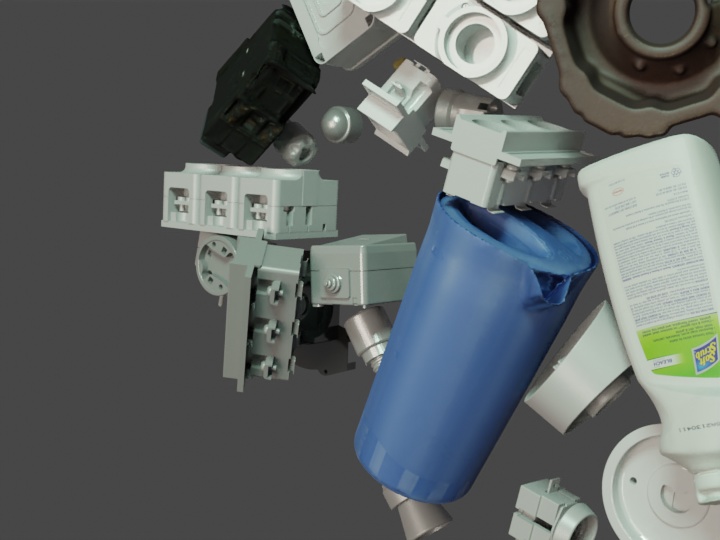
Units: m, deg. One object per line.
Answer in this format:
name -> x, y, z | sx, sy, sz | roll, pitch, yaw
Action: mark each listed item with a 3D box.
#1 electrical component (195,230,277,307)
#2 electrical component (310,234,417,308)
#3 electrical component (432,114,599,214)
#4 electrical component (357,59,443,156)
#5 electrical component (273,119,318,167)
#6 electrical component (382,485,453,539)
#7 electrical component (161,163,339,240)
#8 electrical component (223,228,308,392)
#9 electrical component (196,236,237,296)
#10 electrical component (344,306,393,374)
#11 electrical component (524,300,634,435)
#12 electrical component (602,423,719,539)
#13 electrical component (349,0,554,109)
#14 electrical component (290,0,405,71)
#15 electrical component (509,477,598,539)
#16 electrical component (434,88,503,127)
electrical component -> -0.127, 0.003, 1.071 | 0.066, 0.047, 0.076 | 20, 105, 35
electrical component -> 0.000, 0.000, 0.942 | 0.062, 0.096, 0.061 | 0, 93, 38
electrical component -> 0.118, -0.083, 0.828 | 0.079, 0.121, 0.063 | 26, 111, 34
electrical component -> 0.039, -0.141, 0.917 | 0.042, 0.081, 0.063 | 37, 86, 29
electrical component -> -0.069, -0.127, 1.026 | 0.061, 0.035, 0.035 | 47, 119, 30
electrical component -> 0.050, 0.206, 0.950 | 0.045, 0.045, 0.055 | -40, 69, 32
electrical component -> -0.105, -0.067, 1.023 | 0.150, 0.089, 0.061 | 8, 98, 37
electrical component -> -0.083, 0.037, 0.944 | 0.063, 0.078, 0.121 | 8, 123, 0
electrical component -> -0.117, -0.005, 1.001 | 0.055, 0.047, 0.055 | 3, 95, 38
electrical component -> 0.016, 0.069, 0.969 | 0.040, 0.040, 0.078 | -36, 71, 34
electrical component -> 0.170, 0.075, 0.818 | 0.064, 0.099, 0.099 | 47, 119, 19
electrical component -> 0.240, 0.161, 0.789 | 0.108, 0.060, 0.108 | 3, 95, 38
electrical component -> 0.072, -0.225, 0.852 | 0.186, 0.060, 0.105 | 36, 103, 14
electrical component -> -0.014, -0.244, 0.961 | 0.078, 0.057, 0.113 | -31, 74, 35
electrical component -> 0.157, 0.202, 0.867 | 0.055, 0.048, 0.066 | 24, 108, 42
electrical component -> 0.091, -0.129, 0.899 | 0.046, 0.040, 0.040 | 14, 102, 30
